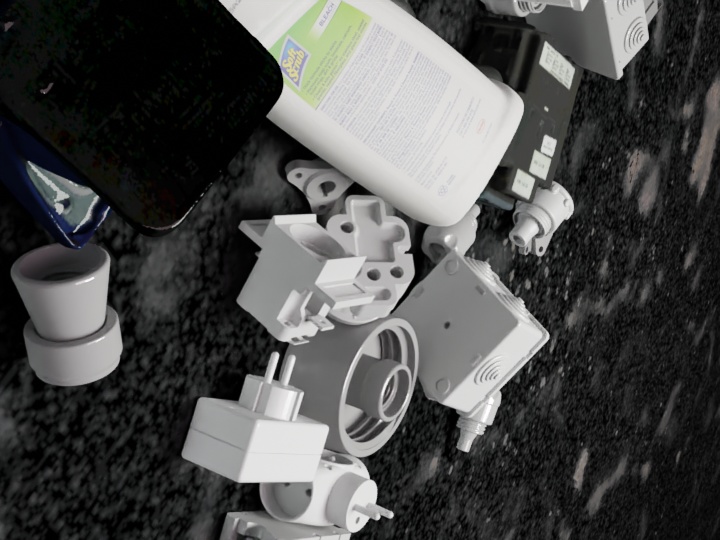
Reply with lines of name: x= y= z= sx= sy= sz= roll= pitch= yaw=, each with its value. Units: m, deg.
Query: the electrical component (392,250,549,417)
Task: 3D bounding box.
electrical component: x=0.075 y=0.046 z=0.794 sx=0.099 sy=0.099 sz=0.048 roll=-47 pitch=146 yaw=11

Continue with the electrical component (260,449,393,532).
electrical component: x=-0.015 y=0.153 z=0.733 sx=0.077 sy=0.079 sz=0.044 roll=16 pitch=91 yaw=-59

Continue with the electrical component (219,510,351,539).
electrical component: x=-0.054 y=0.196 z=0.719 sx=0.089 sy=0.050 sz=0.055 roll=18 pitch=88 yaw=-59

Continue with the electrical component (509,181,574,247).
electrical component: x=0.155 y=-0.047 z=0.949 sx=0.062 sy=0.048 sz=0.048 roll=-49 pitch=142 yaw=-25

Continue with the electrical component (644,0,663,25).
electrical component: x=0.221 y=-0.255 z=0.944 sx=0.108 sy=0.056 sz=0.108 roll=-51 pitch=143 yaw=-33

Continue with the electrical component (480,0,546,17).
electrical component: x=0.124 y=-0.210 z=0.802 sx=0.043 sy=0.062 sz=0.043 roll=-32 pitch=130 yaw=-48

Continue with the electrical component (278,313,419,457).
electrical component: x=0.000 y=0.076 z=0.739 sx=0.108 sy=0.060 sz=0.108 roll=-32 pitch=130 yaw=-48

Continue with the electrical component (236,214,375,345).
electrical component: x=-0.038 y=0.005 z=0.639 sx=0.042 sy=0.081 sz=0.063 roll=-5 pitch=131 yaw=-57

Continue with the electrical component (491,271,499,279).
electrical component: x=0.085 y=0.040 z=0.877 sx=0.079 sy=0.043 sz=0.077 roll=41 pitch=69 yaw=-57

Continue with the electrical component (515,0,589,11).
electrical component: x=0.112 y=-0.246 z=0.652 sx=0.089 sy=0.062 sz=0.150 roll=-59 pitch=147 yaw=-23

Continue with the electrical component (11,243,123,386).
electrical component: x=-0.137 y=0.021 z=0.507 sx=0.045 sy=0.045 sz=0.055 roll=-35 pitch=133 yaw=-46

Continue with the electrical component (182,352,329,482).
electrical component: x=-0.058 y=0.088 z=0.665 sx=0.083 sy=0.047 sz=0.075 roll=19 pitch=88 yaw=-59

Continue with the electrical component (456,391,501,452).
electrical component: x=0.101 y=0.131 z=0.955 sx=0.035 sy=0.035 sz=0.061 roll=21 pitch=89 yaw=-59

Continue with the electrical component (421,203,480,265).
electrical component: x=0.075 y=-0.032 z=0.835 sx=0.061 sy=0.035 sz=0.035 roll=-47 pitch=140 yaw=-40

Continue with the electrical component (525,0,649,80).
electrical component: x=0.179 y=-0.210 z=0.858 sx=0.048 sy=0.100 sz=0.099 roll=-48 pitch=142 yaw=-15

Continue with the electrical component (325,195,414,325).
electrical component: x=0.000 y=0.000 z=0.692 sx=0.057 sy=0.058 sz=0.078 roll=117 pitch=-29 yaw=-58
